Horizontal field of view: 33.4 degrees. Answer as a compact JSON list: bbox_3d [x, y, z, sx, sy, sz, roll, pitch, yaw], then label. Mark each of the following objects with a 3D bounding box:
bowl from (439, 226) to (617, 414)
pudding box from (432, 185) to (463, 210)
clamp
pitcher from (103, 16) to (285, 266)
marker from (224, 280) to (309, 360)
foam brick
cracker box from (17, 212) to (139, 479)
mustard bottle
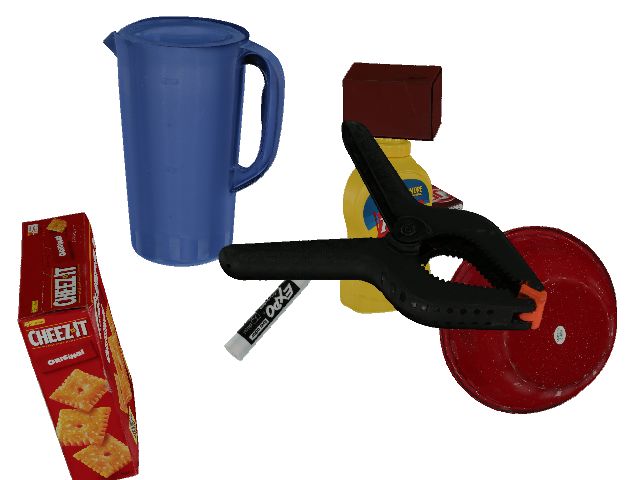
[{"bbox_3d":[0.182,0.071,0.872,0.162,0.162,0.055,0,8,-14],"label":"bowl"},{"bbox_3d":[0.139,-0.045,1.574,0.113,0.039,0.090,-20,34,-28],"label":"pudding box"},{"bbox_3d":[0.048,0.009,0.715,0.210,0.036,0.164,32,58,26],"label":"clamp"},{"bbox_3d":[-0.131,-0.100,1.088,0.144,0.243,0.149,-11,27,-28],"label":"pitcher"},{"bbox_3d":[-0.035,0.052,0.908,0.020,0.121,0.020,39,-16,13],"label":"marker"},{"bbox_3d":[0.061,-0.117,0.901,0.078,0.051,0.053,5,26,14],"label":"foam brick"},{"bbox_3d":[-0.233,0.105,1.038,0.072,0.214,0.164,-11,35,-7],"label":"cracker box"},{"bbox_3d":[0.068,-0.026,1.079,0.096,0.192,0.058,-7,17,-27],"label":"mustard bottle"}]
